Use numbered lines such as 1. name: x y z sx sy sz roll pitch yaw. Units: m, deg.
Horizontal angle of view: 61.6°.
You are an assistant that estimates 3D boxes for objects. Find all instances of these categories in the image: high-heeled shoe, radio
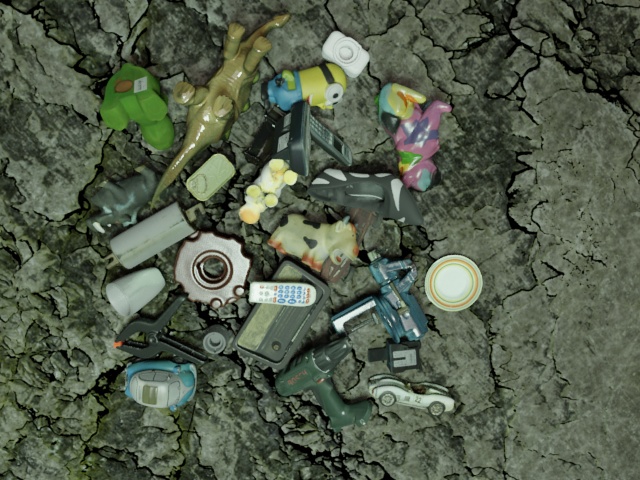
1. high-heeled shoe: 0.087 -0.081 1.106 0.145 0.249 0.086 -27 135 -20
2. radio: -0.082 0.163 1.190 0.131 0.073 0.229 32 96 -7

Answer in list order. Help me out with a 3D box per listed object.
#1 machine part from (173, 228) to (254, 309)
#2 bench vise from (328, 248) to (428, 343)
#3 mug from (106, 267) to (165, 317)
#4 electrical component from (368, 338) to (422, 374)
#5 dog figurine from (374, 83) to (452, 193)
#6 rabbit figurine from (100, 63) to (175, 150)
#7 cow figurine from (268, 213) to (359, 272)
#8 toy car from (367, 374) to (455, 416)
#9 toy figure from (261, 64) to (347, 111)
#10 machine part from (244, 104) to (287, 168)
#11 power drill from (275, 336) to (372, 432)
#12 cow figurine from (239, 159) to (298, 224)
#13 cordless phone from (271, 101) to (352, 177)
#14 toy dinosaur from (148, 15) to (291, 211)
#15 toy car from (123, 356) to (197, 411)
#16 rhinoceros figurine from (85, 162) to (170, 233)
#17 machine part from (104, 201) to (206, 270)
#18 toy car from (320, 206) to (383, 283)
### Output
1. machine part: -0.233 0.061 1.176 0.179 0.056 0.179 0 97 -3
2. bench vise: 0.119 0.144 1.180 0.241 0.129 0.223 -28 96 -3
3. mug: -0.394 0.107 1.156 0.107 0.109 0.080 -34 96 -42
4. electrical component: 0.172 0.263 1.235 0.119 0.048 0.074 -2 98 -5
5. dog figurine: 0.182 -0.201 1.139 0.191 0.108 0.219 19 99 -7
6. rabbit figurine: -0.358 -0.257 1.085 0.121 0.170 0.159 -22 58 -2
7. cow figurine: -0.002 -0.003 1.134 0.195 0.085 0.127 22 85 31
8. toy car: 0.207 0.353 1.236 0.202 0.073 0.056 13 101 -6
9. toy figure: -0.033 -0.318 1.118 0.180 0.082 0.089 -6 93 -1
10. machine part: -0.105 -0.218 1.147 0.084 0.039 0.139 39 82 -12
11. power drill: 0.027 0.323 1.185 0.232 0.086 0.207 -29 114 29
12. cow figurine: -0.114 -0.114 1.147 0.068 0.098 0.167 37 113 -16
13. cordless phone: -0.003 -0.181 1.103 0.184 0.147 0.089 31 134 -33
14. toy dinosaur: -0.205 -0.256 1.053 0.105 0.198 0.471 38 84 1
15. toy car: -0.357 0.319 1.184 0.162 0.103 0.109 8 97 -7
16. rhinoceros figurine: -0.413 -0.088 1.139 0.190 0.073 0.112 -30 110 -1
17. machine part: -0.355 -0.012 1.147 0.243 0.079 0.079 -31 99 2
18. toy car: 0.063 0.003 1.188 0.089 0.053 0.202 27 95 -10
